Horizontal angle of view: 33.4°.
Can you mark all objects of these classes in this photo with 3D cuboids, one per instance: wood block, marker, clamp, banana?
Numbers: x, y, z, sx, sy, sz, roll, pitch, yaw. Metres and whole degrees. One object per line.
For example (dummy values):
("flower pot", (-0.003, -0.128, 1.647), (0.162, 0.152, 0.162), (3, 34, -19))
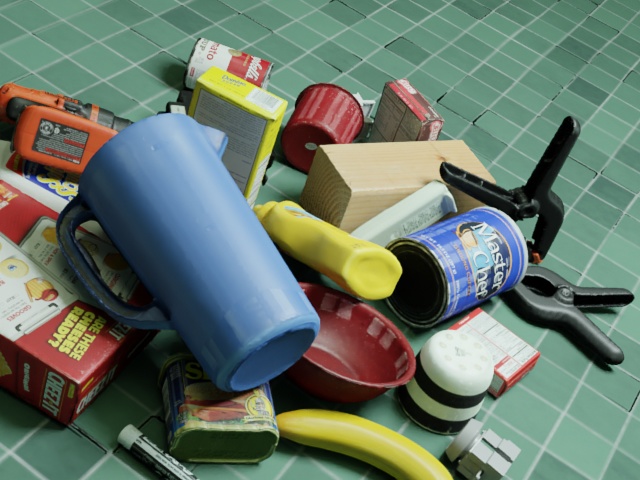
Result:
("wood block", (0.093, -0.057, 1.276), (0.205, 0.090, 0.091), (-5, 44, -30))
("marker", (-0.124, 0.202, 0.921), (0.121, 0.020, 0.020), (34, 40, 16))
("clamp", (0.247, -0.051, 1.259), (0.165, 0.210, 0.036), (-24, 44, 10))
("clamp", (0.292, 0.070, 1.258), (0.171, 0.039, 0.120), (30, 39, 10))
("banana", (0.052, 0.200, 0.987), (0.198, 0.037, 0.069), (29, 29, 8))

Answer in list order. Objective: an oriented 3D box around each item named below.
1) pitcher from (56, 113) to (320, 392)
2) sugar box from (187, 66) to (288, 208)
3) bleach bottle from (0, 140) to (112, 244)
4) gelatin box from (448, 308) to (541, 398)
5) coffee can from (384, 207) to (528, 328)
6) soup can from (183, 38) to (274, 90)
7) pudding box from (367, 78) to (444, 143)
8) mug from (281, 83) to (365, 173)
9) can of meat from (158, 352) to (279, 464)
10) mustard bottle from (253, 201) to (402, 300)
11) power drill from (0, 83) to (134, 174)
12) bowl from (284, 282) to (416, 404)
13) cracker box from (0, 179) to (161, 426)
("pitcher", (-0.115, 0.018, 0.961), (0.144, 0.149, 0.243), (1, 47, -55))
("sugar box", (-0.104, -0.090, 1.150), (0.093, 0.176, 0.048), (28, 41, 7))
("bleach bottle", (-0.285, -0.043, 1.097), (0.251, 0.068, 0.102), (24, 28, 4))
("gelatin box", (0.182, 0.121, 1.154), (0.089, 0.030, 0.073), (38, 40, 22))
("coffee can", (0.149, 0.029, 1.188), (0.140, 0.103, 0.103), (-20, 54, -40))
("soup can", (-0.118, -0.214, 1.380), (0.102, 0.069, 0.068), (20, 38, -1))
("pudding box", (0.105, -0.133, 1.352), (0.039, 0.114, 0.090), (-11, 48, -30))
("mug", (0.007, -0.127, 1.331), (0.117, 0.093, 0.081), (52, 38, -22))
("can of meat", (-0.091, 0.153, 0.966), (0.102, 0.057, 0.084), (5, 43, -20))
("mustard bottle", (-0.008, 0.002, 1.156), (0.192, 0.058, 0.096), (28, 5, 40))
("power drill", (-0.260, -0.115, 1.153), (0.184, 0.057, 0.188), (14, 10, -18))
("bowl", (0.011, 0.110, 1.049), (0.162, 0.055, 0.162), (22, 25, -11))
("cracker box", (-0.268, 0.053, 0.990), (0.214, 0.072, 0.164), (30, 40, 9))
